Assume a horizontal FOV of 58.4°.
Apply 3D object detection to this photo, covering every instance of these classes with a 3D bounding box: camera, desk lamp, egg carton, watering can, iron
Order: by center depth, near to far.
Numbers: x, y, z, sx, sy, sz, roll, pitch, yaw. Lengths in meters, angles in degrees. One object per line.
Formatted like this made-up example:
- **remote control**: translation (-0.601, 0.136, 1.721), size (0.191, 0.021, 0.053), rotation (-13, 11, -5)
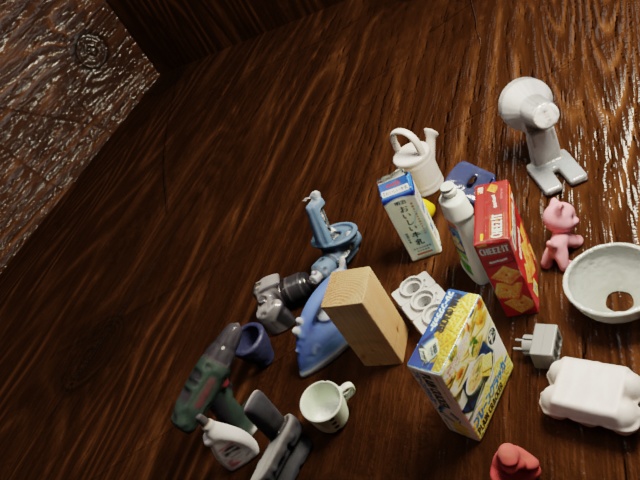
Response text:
- **egg carton**: translation (0.431, 0.246, 0.905), size (0.149, 0.070, 0.107), rotation (2, 49, 39)
- **iron**: translation (0.011, 0.166, 1.259), size (0.118, 0.142, 0.259), rotation (17, 59, 47)
- **desk lamp**: translation (0.502, -0.247, 1.297), size (0.118, 0.214, 0.203), rotation (-26, 36, 11)
- **camera**: translation (-0.088, 0.135, 1.408), size (0.136, 0.101, 0.143), rotation (-24, 37, 13)
- **watering can**: translation (0.243, -0.216, 1.479), size (0.100, 0.195, 0.173), rotation (-3, 46, 36)

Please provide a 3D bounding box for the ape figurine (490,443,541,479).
- **ape figurine**: translation (0.294, 0.344, 0.877), size (0.077, 0.092, 0.076), rotation (-18, 39, 21)

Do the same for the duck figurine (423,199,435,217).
- **duck figurine**: translation (0.233, -0.092, 1.436), size (0.104, 0.086, 0.078), rotation (9, 53, 43)

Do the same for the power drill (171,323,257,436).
- **power drill**: translation (-0.193, 0.314, 1.189), size (0.075, 0.209, 0.230), rotation (11, 55, 44)

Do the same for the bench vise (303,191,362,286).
- **bench vise**: translation (0.023, 0.002, 1.374), size (0.121, 0.220, 0.207), rotation (-17, 39, 22)

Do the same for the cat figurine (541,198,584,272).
- **cat figurine**: translation (0.474, -0.020, 1.139), size (0.067, 0.118, 0.128), rotation (4, 50, 41)

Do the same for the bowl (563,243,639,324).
- **bowl**: translation (0.523, 0.088, 1.012), size (0.167, 0.075, 0.167), rotation (-21, 38, 17)

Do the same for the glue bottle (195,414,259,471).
- **glue bottle**: translation (-0.193, 0.391, 1.130), size (0.078, 0.174, 0.037), rotation (-35, 36, -2)

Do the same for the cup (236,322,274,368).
- **cup**: translation (-0.160, 0.258, 1.326), size (0.117, 0.095, 0.091), rotation (-24, 37, 13)

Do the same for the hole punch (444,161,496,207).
- **hole punch**: translation (0.363, -0.129, 1.373), size (0.100, 0.091, 0.109), rotation (13, 56, 45)

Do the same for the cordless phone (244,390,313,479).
- **cordless phone**: translation (-0.108, 0.376, 1.071), size (0.093, 0.186, 0.148), rotation (-1, 47, 37)
